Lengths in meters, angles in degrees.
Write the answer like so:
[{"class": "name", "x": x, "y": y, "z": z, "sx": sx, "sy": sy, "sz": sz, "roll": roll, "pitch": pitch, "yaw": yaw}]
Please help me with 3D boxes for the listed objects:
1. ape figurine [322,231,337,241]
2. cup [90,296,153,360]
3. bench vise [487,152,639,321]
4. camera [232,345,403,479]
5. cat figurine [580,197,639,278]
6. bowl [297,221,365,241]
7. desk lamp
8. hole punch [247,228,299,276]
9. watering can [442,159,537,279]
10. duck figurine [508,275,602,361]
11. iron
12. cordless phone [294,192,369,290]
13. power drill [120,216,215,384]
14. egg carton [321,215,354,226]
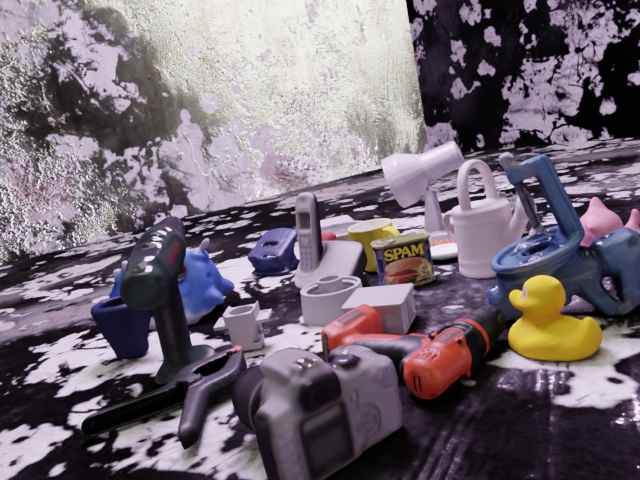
[{"class": "ape figurine", "x": 0.022, "y": 0.026, "z": 1.167, "sx": 0.076, "sy": 0.092, "sz": 0.077, "roll": -13, "pitch": 11, "yaw": -10}, {"class": "cup", "x": -0.292, "y": 0.137, "z": 0.907, "sx": 0.117, "sy": 0.095, "sz": 0.092, "roll": -10, "pitch": 11, "yaw": 7}, {"class": "bench vise", "x": 0.307, "y": -0.013, "z": 0.726, "sx": 0.207, "sy": 0.220, "sz": 0.121, "roll": -12, "pitch": 11, "yaw": -5}, {"class": "camera", "x": -0.016, "y": 0.147, "z": 0.549, "sx": 0.143, "sy": 0.101, "sz": 0.136, "roll": -19, "pitch": 13, "yaw": -34}, {"class": "cat figurine", "x": 0.432, "y": -0.009, "z": 0.849, "sx": 0.128, "sy": 0.118, "sz": 0.067, "roll": -15, "pitch": 12, "yaw": -21}, {"class": "bowl", "x": 0.038, "y": 0.011, "z": 1.279, "sx": 0.167, "sy": 0.075, "sz": 0.167, "roll": -11, "pitch": 11, "yaw": 2}, {"class": "desk lamp", "x": 0.252, "y": -0.104, "z": 1.278, "sx": 0.202, "sy": 0.214, "sz": 0.118, "roll": -8, "pitch": 11, "yaw": 18}, {"class": "hole punch", "x": -0.102, "y": 0.027, "z": 1.296, "sx": 0.108, "sy": 0.091, "sz": 0.101, "roll": -4, "pitch": 13, "yaw": 34}, {"class": "watering can", "x": 0.282, "y": -0.041, "z": 0.971, "sx": 0.172, "sy": 0.194, "sz": 0.101, "roll": -5, "pitch": 13, "yaw": 30}, {"class": "duck figurine", "x": 0.257, "y": 0.083, "z": 0.640, "sx": 0.078, "sy": 0.086, "sz": 0.104, "roll": -20, "pitch": 13, "yaw": -37}, {"class": "iron", "x": -0.300, "y": 0.084, "z": 1.066, "sx": 0.258, "sy": 0.141, "sz": 0.118, "roll": -10, "pitch": 11, "yaw": 7}, {"class": "cordless phone", "x": 0.010, "y": 0.004, "z": 1.043, "sx": 0.147, "sy": 0.185, "sz": 0.094, "roll": -1, "pitch": 15, "yaw": 44}, {"class": "power drill", "x": -0.210, "y": 0.082, "z": 0.802, "sx": 0.075, "sy": 0.208, "sz": 0.229, "roll": -11, "pitch": 11, "yaw": 0}, {"class": "egg carton", "x": 0.042, "y": -0.016, "z": 1.427, "sx": 0.107, "sy": 0.069, "sz": 0.150, "roll": -12, "pitch": 11, "yaw": -5}]
